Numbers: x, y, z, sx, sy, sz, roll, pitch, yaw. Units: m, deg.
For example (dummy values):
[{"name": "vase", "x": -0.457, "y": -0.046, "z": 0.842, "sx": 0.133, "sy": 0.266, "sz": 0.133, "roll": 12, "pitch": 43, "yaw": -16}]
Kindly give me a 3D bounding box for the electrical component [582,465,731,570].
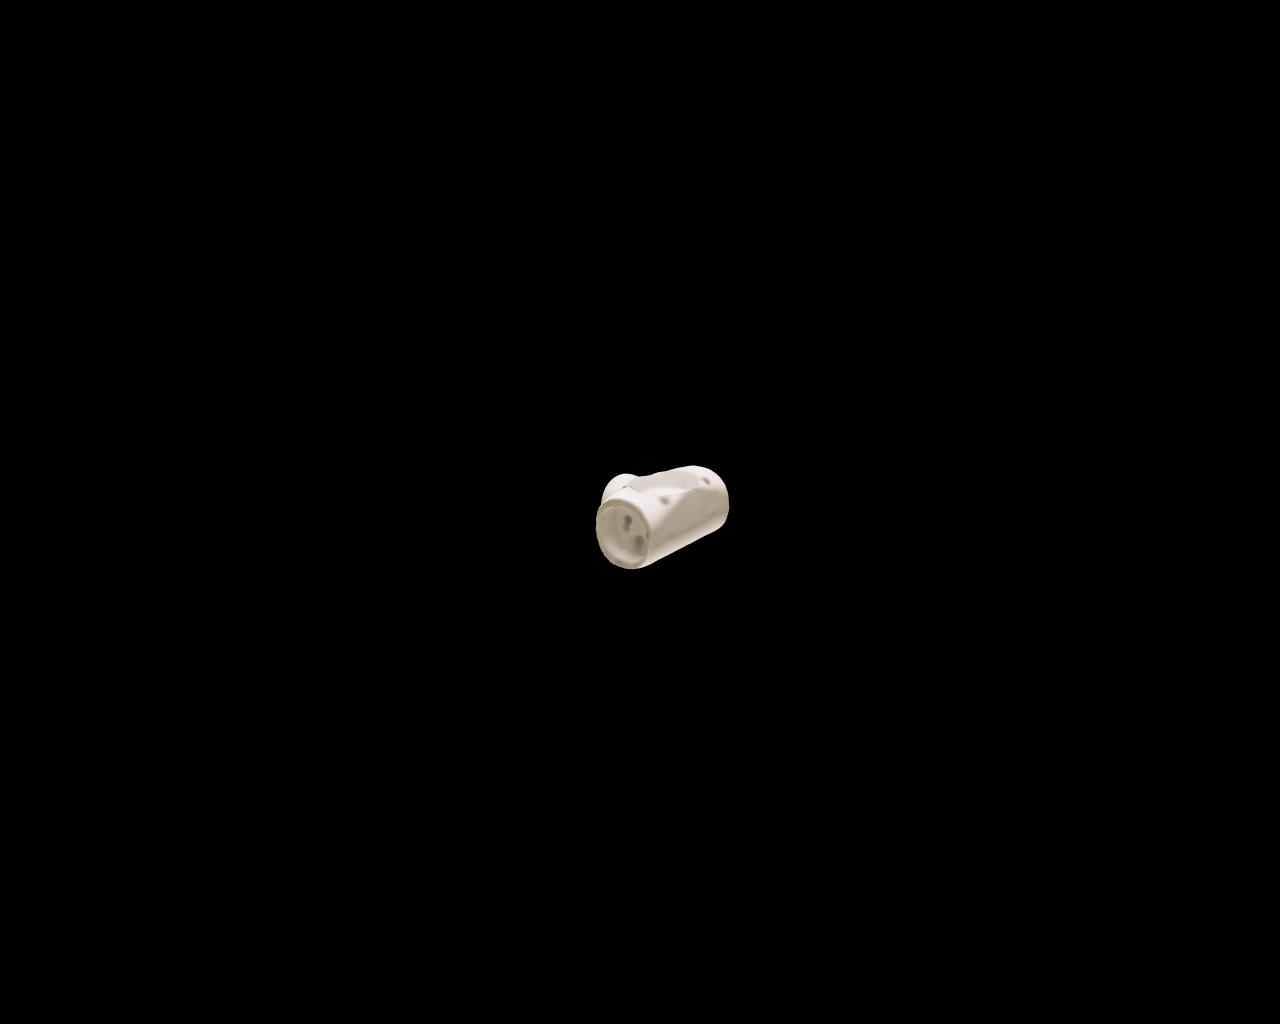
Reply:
[{"name": "electrical component", "x": 0.001, "y": -0.003, "z": 0.650, "sx": 0.079, "sy": 0.044, "sz": 0.077, "roll": 17, "pitch": 28, "yaw": 37}]
